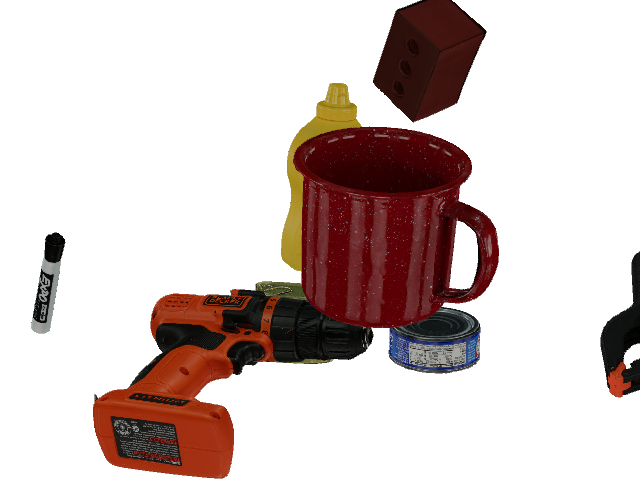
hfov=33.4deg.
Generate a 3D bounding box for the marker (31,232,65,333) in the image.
[{"bbox_3d":[-0.266,0.042,1.043,0.020,0.121,0.020,13,35,-10],"label":"marker"}]

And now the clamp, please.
[{"bbox_3d":[0.301,0.071,0.970,0.171,0.039,0.120,-34,38,-26],"label":"clamp"}]

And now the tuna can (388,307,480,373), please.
[{"bbox_3d":[0.106,0.091,0.995,0.086,0.034,0.086,-1,17,0],"label":"tuna can"}]

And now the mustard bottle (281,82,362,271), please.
[{"bbox_3d":[0.012,-0.066,1.097,0.096,0.192,0.058,-5,21,-24],"label":"mustard bottle"}]

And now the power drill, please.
[{"bbox_3d":[-0.068,0.099,0.796,0.185,0.057,0.187,1,24,19],"label":"power drill"}]

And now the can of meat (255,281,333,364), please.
[{"bbox_3d":[-0.029,0.098,1.263,0.102,0.084,0.057,4,14,-4],"label":"can of meat"}]

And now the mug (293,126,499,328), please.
[{"bbox_3d":[0.041,-0.003,0.565,0.117,0.081,0.093,19,31,30],"label":"mug"}]

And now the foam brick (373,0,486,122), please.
[{"bbox_3d":[0.083,-0.141,0.822,0.051,0.053,0.078,-28,-27,-31],"label":"foam brick"}]
